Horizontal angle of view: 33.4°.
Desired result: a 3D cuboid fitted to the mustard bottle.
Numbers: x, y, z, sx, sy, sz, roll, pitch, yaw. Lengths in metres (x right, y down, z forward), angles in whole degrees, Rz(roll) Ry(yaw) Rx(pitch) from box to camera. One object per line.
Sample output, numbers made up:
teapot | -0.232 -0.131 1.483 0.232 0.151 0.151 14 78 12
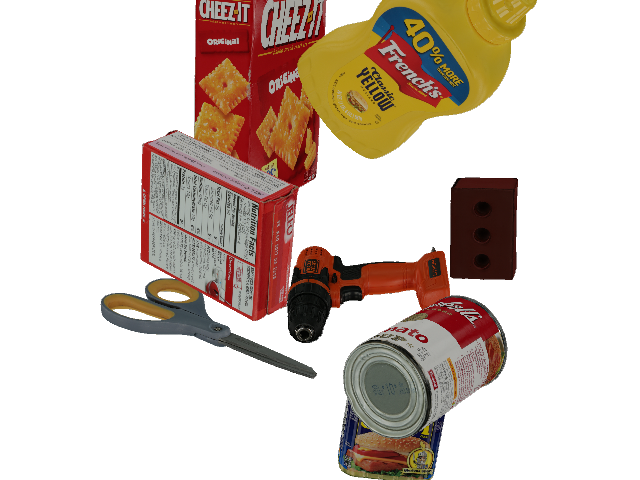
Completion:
mustard bottle | 0.071 -0.126 0.723 0.192 0.096 0.058 -24 17 50

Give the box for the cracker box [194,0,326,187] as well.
cracker box | -0.056 -0.148 1.057 0.072 0.214 0.164 12 20 22

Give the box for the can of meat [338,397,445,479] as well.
can of meat | 0.071 0.190 1.062 0.102 0.084 0.057 7 17 -4

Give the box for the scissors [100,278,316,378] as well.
scissors | -0.085 0.068 0.889 0.202 0.016 0.096 12 25 15

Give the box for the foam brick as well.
foam brick | 0.135 -0.010 0.880 0.053 0.078 0.051 1 15 13

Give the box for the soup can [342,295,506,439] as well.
soup can | 0.070 0.083 0.710 0.069 0.068 0.102 0 14 39

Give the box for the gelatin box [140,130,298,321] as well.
gelatin box | -0.055 -0.009 0.565 0.089 0.073 0.030 25 36 29

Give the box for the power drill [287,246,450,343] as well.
power drill | 0.055 0.061 1.241 0.187 0.057 0.184 1 28 4
